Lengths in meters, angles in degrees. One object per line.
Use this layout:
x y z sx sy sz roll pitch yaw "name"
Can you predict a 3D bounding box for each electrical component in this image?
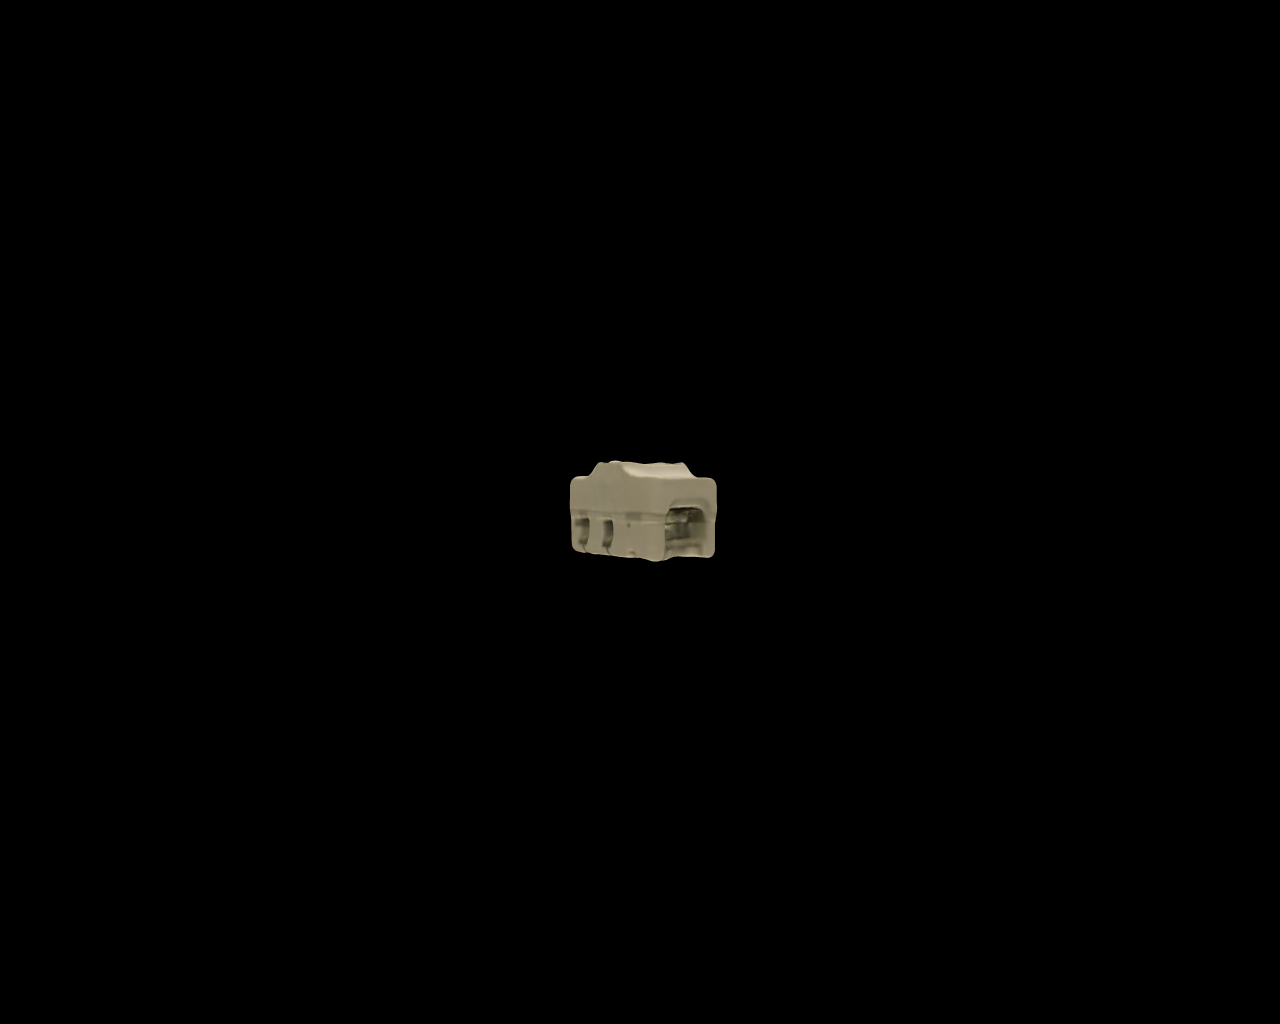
0.001 -0.003 0.650 0.050 0.055 0.089 -2 3 -36 "electrical component"
